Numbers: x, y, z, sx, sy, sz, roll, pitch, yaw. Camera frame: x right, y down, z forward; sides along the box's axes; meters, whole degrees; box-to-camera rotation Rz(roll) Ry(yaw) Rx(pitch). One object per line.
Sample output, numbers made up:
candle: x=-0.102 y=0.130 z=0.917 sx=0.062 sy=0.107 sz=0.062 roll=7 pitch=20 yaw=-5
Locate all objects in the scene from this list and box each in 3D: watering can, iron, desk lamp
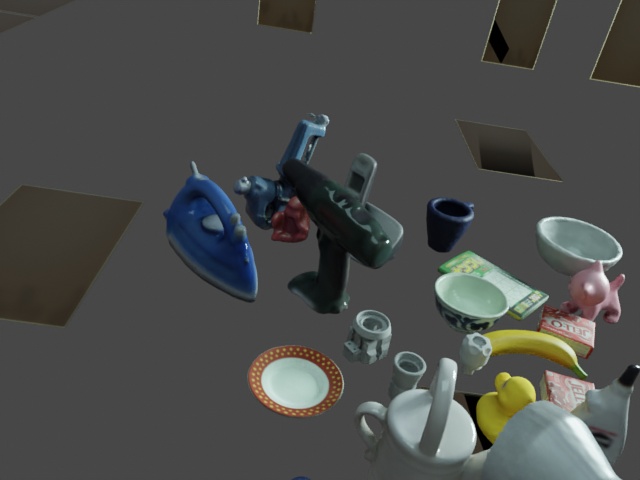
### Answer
watering can: x=0.127 y=0.214 z=0.630 sx=0.173 sy=0.194 sz=0.101 roll=6 pitch=32 yaw=-7
iron: x=-0.170 y=-0.022 z=0.967 sx=0.119 sy=0.141 sz=0.257 roll=-15 pitch=40 yaw=-34
desk lamp: x=0.237 y=0.287 z=0.527 sx=0.118 sy=0.213 sz=0.202 roll=-11 pitch=38 yaw=-30

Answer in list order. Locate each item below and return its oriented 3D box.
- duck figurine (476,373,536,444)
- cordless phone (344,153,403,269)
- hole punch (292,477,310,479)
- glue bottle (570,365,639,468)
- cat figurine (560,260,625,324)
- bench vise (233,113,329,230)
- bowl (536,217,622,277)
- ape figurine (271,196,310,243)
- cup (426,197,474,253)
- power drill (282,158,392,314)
duck figurine: x=0.256 y=0.223 z=0.753 sx=0.078 sy=0.086 sz=0.104 roll=-1 pitch=34 yaw=-17
cordless phone: x=0.090 y=-0.054 z=1.048 sx=0.147 sy=0.185 sz=0.094 roll=34 pitch=39 yaw=33
hole punch: x=-0.027 y=0.300 z=0.548 sx=0.109 sy=0.091 sz=0.100 roll=-20 pitch=43 yaw=-38
glue bottle: x=0.350 y=0.217 z=0.707 sx=0.078 sy=0.173 sz=0.037 roll=13 pitch=32 yaw=4
cat figurine: x=0.480 y=0.089 z=0.998 sx=0.128 sy=0.118 sz=0.067 roll=-6 pitch=35 yaw=-24
bench vise: x=-0.052 y=-0.127 z=1.091 sx=0.121 sy=0.220 sz=0.208 roll=33 pitch=39 yaw=32
bowl: x=0.505 y=0.025 z=1.146 sx=0.167 sy=0.075 sz=0.167 roll=7 pitch=32 yaw=-4
ape figurine: x=-0.049 y=-0.041 z=1.078 sx=0.076 sy=0.092 sz=0.077 roll=-21 pitch=44 yaw=-40
cup: x=0.257 y=-0.028 z=1.140 sx=0.118 sy=0.095 sz=0.091 roll=-19 pitch=42 yaw=-38
power drill: x=0.008 y=0.003 z=0.914 sx=0.076 sy=0.208 sz=0.228 roll=-22 pitch=44 yaw=-40
